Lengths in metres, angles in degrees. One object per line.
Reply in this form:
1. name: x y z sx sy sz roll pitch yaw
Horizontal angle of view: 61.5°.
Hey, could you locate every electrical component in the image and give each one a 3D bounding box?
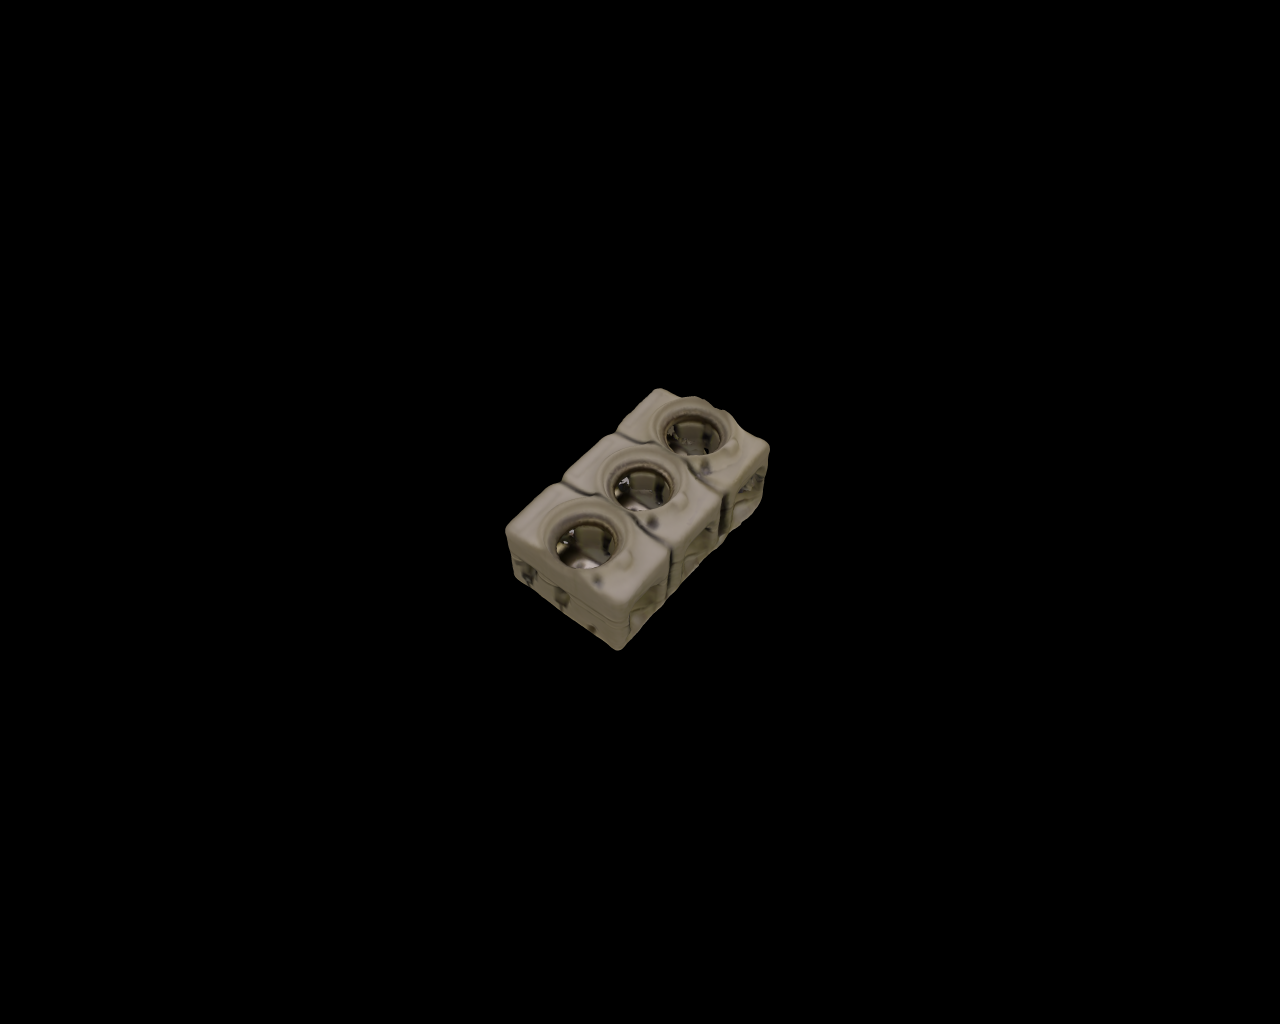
1. electrical component: 0.001 -0.003 0.650 0.089 0.150 0.061 32 -32 22
